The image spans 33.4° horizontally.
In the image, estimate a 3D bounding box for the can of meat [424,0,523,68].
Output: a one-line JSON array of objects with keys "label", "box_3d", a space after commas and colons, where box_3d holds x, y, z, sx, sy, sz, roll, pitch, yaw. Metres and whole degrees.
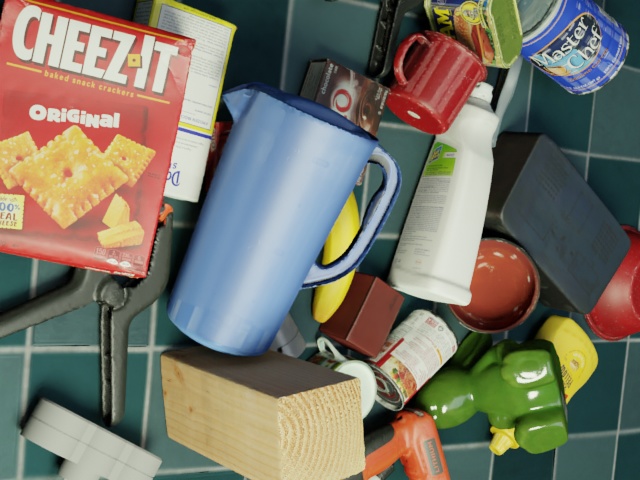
[{"label": "can of meat", "box_3d": [0.173, -0.242, 1.186, 0.057, 0.084, 0.102, -50, 137, -29]}]

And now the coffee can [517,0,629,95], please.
[{"label": "coffee can", "box_3d": [0.286, -0.250, 1.274, 0.140, 0.103, 0.103, 26, 80, -36]}]

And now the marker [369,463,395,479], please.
[{"label": "marker", "box_3d": [0.043, 0.293, 1.208, 0.121, 0.020, 0.020, -43, 119, -25]}]

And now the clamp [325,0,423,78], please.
[{"label": "clamp", "box_3d": [0.079, -0.262, 1.159, 0.171, 0.039, 0.120, -45, 132, -26]}]

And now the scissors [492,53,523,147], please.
[{"label": "scissors", "box_3d": [0.203, -0.132, 1.235, 0.016, 0.096, 0.201, 15, 73, 1]}]

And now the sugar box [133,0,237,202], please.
[{"label": "sugar box", "box_3d": [-0.143, -0.131, 1.003, 0.093, 0.048, 0.176, 14, 91, -37]}]

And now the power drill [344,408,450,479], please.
[{"label": "power drill", "box_3d": [0.053, 0.277, 1.170, 0.187, 0.057, 0.184, -18, 98, -29]}]

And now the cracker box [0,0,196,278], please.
[{"label": "cracker box", "box_3d": [-0.208, -0.086, 0.912, 0.164, 0.072, 0.214, 12, 89, -16]}]

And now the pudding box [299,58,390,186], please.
[{"label": "pudding box", "box_3d": [0.016, -0.124, 1.126, 0.089, 0.039, 0.113, 20, 84, -37]}]

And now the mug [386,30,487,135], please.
[{"label": "mug", "box_3d": [0.117, -0.175, 1.163, 0.081, 0.093, 0.117, -58, 137, -11]}]

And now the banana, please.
[{"label": "banana", "box_3d": [0.010, -0.007, 1.119, 0.069, 0.037, 0.198, -15, 117, -10]}]

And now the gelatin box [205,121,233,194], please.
[{"label": "gelatin box", "box_3d": [-0.073, -0.083, 1.069, 0.089, 0.030, 0.073, -4, 98, -37]}]

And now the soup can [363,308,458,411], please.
[{"label": "soup can", "box_3d": [0.099, 0.133, 1.201, 0.102, 0.069, 0.068, -41, 118, -27]}]

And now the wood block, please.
[{"label": "wood block", "box_3d": [-0.058, 0.159, 0.998, 0.090, 0.206, 0.090, -10, 101, -36]}]

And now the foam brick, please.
[{"label": "foam brick", "box_3d": [0.046, 0.081, 1.165, 0.053, 0.051, 0.078, 36, 74, -35]}]

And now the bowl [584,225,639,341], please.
[{"label": "bowl", "box_3d": [0.426, 0.062, 1.446, 0.161, 0.055, 0.162, -5, 99, -37]}]

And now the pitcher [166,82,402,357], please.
[{"label": "pitcher", "box_3d": [-0.042, -0.014, 1.004, 0.144, 0.149, 0.243, 6, 112, -57]}]

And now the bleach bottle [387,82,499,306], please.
[{"label": "bleach bottle", "box_3d": [0.152, -0.057, 1.196, 0.068, 0.103, 0.251, 21, 82, -32]}]

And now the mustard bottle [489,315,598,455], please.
[{"label": "mustard bottle", "box_3d": [0.272, 0.192, 1.344, 0.191, 0.058, 0.096, -48, 122, -22]}]

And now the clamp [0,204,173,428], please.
[{"label": "clamp", "box_3d": [-0.194, 0.059, 0.990, 0.209, 0.036, 0.164, -53, 123, -21]}]
